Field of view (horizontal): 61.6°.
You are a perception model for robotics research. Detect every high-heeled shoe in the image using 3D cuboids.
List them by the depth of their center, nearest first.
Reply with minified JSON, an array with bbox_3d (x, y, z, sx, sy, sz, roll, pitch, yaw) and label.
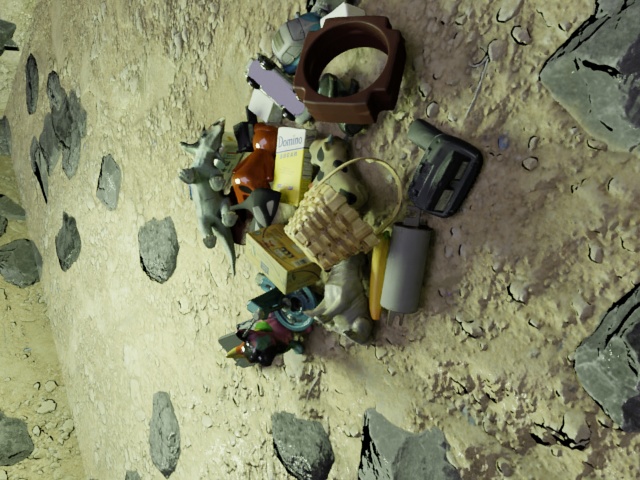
[{"bbox_3d":[-0.116,-0.027,1.309,0.145,0.248,0.086,-10,45,22],"label":"high-heeled shoe"}]

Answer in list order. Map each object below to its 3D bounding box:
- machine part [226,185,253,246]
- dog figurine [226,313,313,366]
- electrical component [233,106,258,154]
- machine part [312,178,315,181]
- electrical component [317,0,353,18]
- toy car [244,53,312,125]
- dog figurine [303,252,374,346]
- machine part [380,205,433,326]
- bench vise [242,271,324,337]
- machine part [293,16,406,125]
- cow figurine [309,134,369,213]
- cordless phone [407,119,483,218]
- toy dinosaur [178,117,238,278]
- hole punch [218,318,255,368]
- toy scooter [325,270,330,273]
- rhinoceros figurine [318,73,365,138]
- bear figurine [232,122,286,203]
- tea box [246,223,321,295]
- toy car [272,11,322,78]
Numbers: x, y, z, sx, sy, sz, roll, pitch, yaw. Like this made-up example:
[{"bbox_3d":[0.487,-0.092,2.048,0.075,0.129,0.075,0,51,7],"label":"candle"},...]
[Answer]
[{"bbox_3d":[-0.202,-0.068,1.449,0.180,0.056,0.179,5,97,47],"label":"machine part"},{"bbox_3d":[-0.134,0.216,1.278,0.192,0.219,0.108,45,120,34],"label":"dog figurine"},{"bbox_3d":[-0.186,-0.287,1.406,0.048,0.075,0.119,-13,87,46],"label":"electrical component"},{"bbox_3d":[-0.050,-0.161,1.297,0.084,0.039,0.139,-24,77,50],"label":"machine part"},{"bbox_3d":[0.038,-0.526,1.176,0.102,0.045,0.078,-22,78,45],"label":"electrical component"},{"bbox_3d":[-0.095,-0.355,1.268,0.202,0.056,0.073,43,116,3],"label":"toy car"},{"bbox_3d":[0.078,0.113,1.154,0.190,0.172,0.121,-59,29,-9],"label":"dog figurine"},{"bbox_3d":[0.169,0.053,1.051,0.079,0.079,0.243,18,104,44],"label":"machine part"},{"bbox_3d":[-0.091,0.132,1.227,0.224,0.240,0.128,35,114,22],"label":"bench vise"},{"bbox_3d":[0.061,-0.334,1.066,0.202,0.087,0.201,7,74,23],"label":"machine part"},{"bbox_3d":[0.038,-0.144,1.171,0.127,0.085,0.195,-49,62,34],"label":"cow figurine"},{"bbox_3d":[0.204,-0.142,1.016,0.184,0.088,0.146,52,128,45],"label":"cordless phone"},{"bbox_3d":[-0.284,-0.113,1.407,0.192,0.131,0.404,-107,11,-63],"label":"toy dinosaur"},{"bbox_3d":[-0.194,0.276,1.454,0.142,0.092,0.115,-26,103,41],"label":"hole punch"},{"bbox_3d":[-0.003,-0.004,1.230,0.135,0.075,0.183,46,126,35],"label":"toy scooter"},{"bbox_3d":[0.037,-0.301,1.178,0.190,0.073,0.112,51,133,31],"label":"rhinoceros figurine"},{"bbox_3d":[-0.141,-0.190,1.341,0.120,0.131,0.196,10,60,23],"label":"bear figurine"},{"bbox_3d":[-0.084,0.038,1.207,0.170,0.098,0.068,40,137,41],"label":"tea box"},{"bbox_3d":[-0.058,-0.456,1.241,0.162,0.103,0.109,-31,70,41],"label":"toy car"}]
